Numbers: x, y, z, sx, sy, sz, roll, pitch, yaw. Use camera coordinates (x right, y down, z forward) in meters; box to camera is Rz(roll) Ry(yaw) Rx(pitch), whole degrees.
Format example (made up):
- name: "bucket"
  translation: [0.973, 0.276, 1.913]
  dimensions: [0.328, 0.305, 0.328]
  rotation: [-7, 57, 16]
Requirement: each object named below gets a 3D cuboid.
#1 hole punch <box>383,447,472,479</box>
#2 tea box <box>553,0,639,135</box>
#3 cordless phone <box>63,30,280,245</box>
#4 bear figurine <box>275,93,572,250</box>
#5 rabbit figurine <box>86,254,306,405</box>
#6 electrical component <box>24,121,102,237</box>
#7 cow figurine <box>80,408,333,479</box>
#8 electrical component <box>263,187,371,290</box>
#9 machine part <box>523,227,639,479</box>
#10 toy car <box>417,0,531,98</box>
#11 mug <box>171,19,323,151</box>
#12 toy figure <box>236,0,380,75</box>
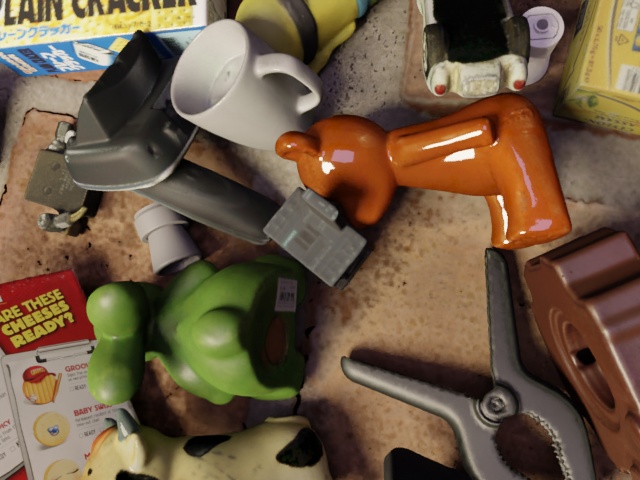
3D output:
- name: "hole punch"
  translation: [0.084, 0.230, 0.380]
  dimensions: [0.116, 0.142, 0.092]
  rotation: [22, 110, -2]
- name: "tea box"
  translation: [0.266, -0.179, 0.438]
  dimensions: [0.098, 0.068, 0.169]
  rotation: [18, 84, 8]
- name: "cordless phone"
  translation: [-0.107, -0.082, 0.472]
  dimensions: [0.184, 0.088, 0.147]
  rotation: [26, 47, -15]
- name: "bear figurine"
  translation: [0.073, -0.045, 0.421]
  dimensions: [0.196, 0.120, 0.132]
  rotation: [-11, 85, 7]
- name: "rabbit figurine"
  translation: [-0.113, 0.076, 0.424]
  dimensions: [0.170, 0.159, 0.121]
  rotation: [-1, 92, 22]
- name: "electrical component"
  translation: [-0.233, -0.056, 0.497]
  dimensions: [0.078, 0.045, 0.102]
  rotation: [21, 85, 8]
- name: "cow figurine"
  translation: [-0.085, 0.178, 0.393]
  dimensions: [0.195, 0.085, 0.127]
  rotation: [-5, 70, -29]
- name: "electrical component"
  translation: [-0.001, -0.001, 0.423]
  dimensions: [0.075, 0.119, 0.048]
  rotation: [38, 90, 8]
- name: "machine part"
  translation: [0.199, 0.078, 0.364]
  dimensions: [0.056, 0.179, 0.179]
  rotation: [-22, 80, 7]
- name: "toy car"
  translation: [0.117, -0.180, 0.430]
  dimensions: [0.074, 0.056, 0.202]
  rotation: [-2, 53, 8]
- name: "mug"
  translation: [-0.044, -0.117, 0.432]
  dimensions: [0.110, 0.107, 0.081]
  rotation: [-8, 72, 33]
- name: "toy figure"
  translation: [0.004, -0.220, 0.467]
  dimensions: [0.180, 0.089, 0.082]
  rotation: [-39, 72, 3]
